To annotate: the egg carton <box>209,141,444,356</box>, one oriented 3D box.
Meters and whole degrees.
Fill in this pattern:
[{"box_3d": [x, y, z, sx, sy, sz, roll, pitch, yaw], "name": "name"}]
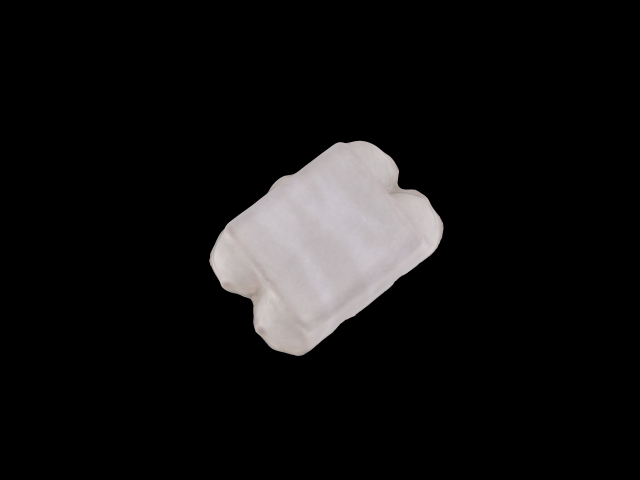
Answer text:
[{"box_3d": [0.004, 0.001, 0.400, 0.150, 0.069, 0.107, -38, 81, -7], "name": "egg carton"}]
